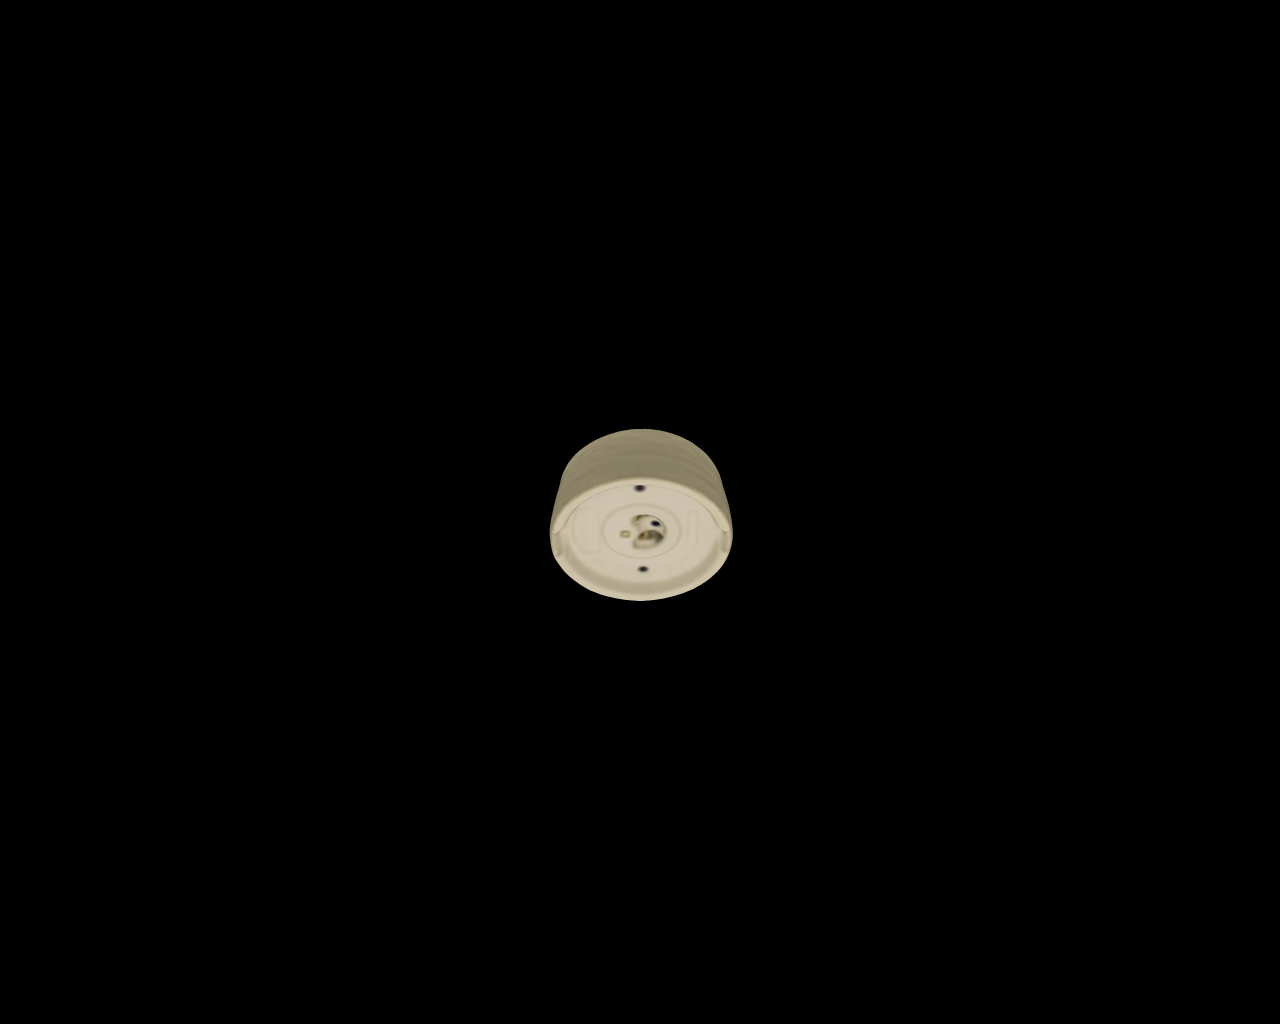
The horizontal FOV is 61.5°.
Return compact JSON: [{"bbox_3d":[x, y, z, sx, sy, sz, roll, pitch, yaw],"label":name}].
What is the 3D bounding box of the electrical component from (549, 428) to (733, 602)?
[{"bbox_3d":[0.001,-0.003,0.650,0.108,0.060,0.108,0,-44,0],"label":"electrical component"}]
